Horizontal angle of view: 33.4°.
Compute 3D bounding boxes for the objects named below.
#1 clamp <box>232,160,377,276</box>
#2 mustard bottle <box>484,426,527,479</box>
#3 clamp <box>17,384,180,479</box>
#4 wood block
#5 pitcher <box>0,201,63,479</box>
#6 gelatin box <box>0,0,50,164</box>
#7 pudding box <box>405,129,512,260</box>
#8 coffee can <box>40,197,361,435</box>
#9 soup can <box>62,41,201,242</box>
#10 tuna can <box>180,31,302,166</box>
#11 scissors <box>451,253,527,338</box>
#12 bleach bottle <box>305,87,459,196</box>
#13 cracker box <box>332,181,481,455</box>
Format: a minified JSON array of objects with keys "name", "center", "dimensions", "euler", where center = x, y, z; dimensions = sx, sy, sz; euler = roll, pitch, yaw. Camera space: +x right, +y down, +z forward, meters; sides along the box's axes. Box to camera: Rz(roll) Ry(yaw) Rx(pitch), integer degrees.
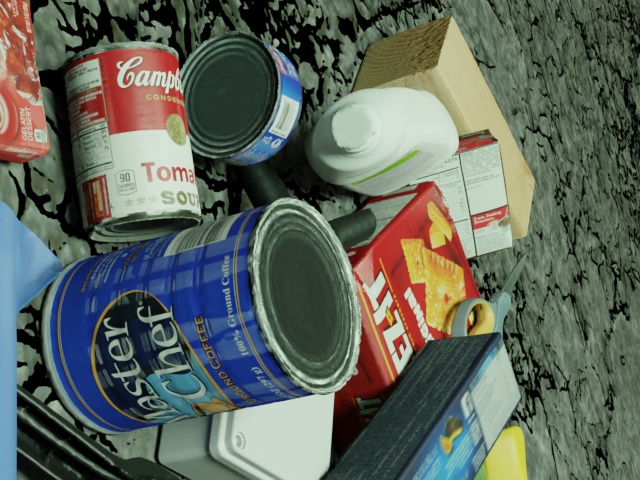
[{"name":"clamp","center":[-0.005,0.001,0.722],"dimensions":[0.120,0.039,0.171],"euler":[20,32,-19]},{"name":"mustard bottle","center":[0.165,0.264,0.945],"dimensions":[0.096,0.058,0.191],"euler":[98,-16,-79]},{"name":"clamp","center":[-0.082,0.145,0.530],"dimensions":[0.165,0.036,0.209],"euler":[40,-4,38]},{"name":"wood block","center":[0.123,-0.097,1.024],"dimensions":[0.206,0.090,0.090],"euler":[56,34,-31]},{"name":"pitcher","center":[-0.179,0.105,0.372],"dimensions":[0.145,0.149,0.243],"euler":[29,54,-72]},{"name":"gelatin box","center":[-0.179,-0.087,0.546],"dimensions":[0.073,0.030,0.089],"euler":[7,70,-59]},{"name":"pudding box","center":[0.123,-0.035,0.966],"dimensions":[0.039,0.090,0.113],"euler":[-110,-175,-64]},{"name":"coffee can","center":[-0.063,0.044,0.573],"dimensions":[0.102,0.141,0.103],"euler":[35,48,-50]},{"name":"soup can","center":[-0.109,-0.055,0.617],"dimensions":[0.068,0.069,0.102],"euler":[6,73,-60]},{"name":"tuna can","center":[-0.055,-0.093,0.711],"dimensions":[0.033,0.086,0.086],"euler":[16,63,-59]},{"name":"scissors","center":[0.158,0.076,0.930],"dimensions":[0.201,0.016,0.096],"euler":[-20,101,-60]},{"name":"bleach bottle","center":[0.047,-0.078,0.795],"dimensions":[0.068,0.102,0.250],"euler":[59,9,4]},{"name":"cracker box","center":[0.063,0.064,0.859],"dimensions":[0.213,0.072,0.164],"euler":[-43,115,-58]}]
